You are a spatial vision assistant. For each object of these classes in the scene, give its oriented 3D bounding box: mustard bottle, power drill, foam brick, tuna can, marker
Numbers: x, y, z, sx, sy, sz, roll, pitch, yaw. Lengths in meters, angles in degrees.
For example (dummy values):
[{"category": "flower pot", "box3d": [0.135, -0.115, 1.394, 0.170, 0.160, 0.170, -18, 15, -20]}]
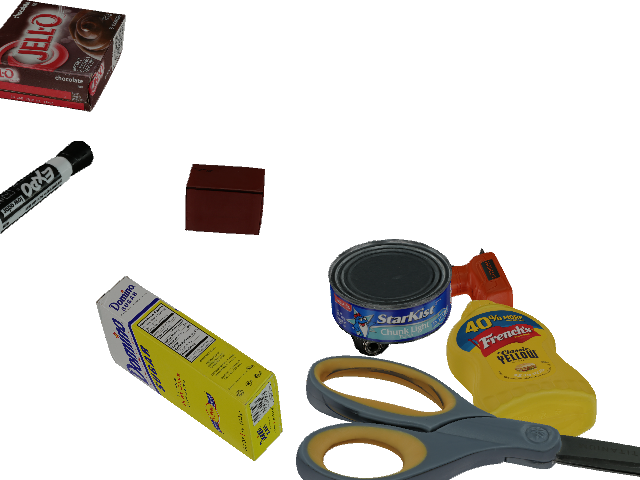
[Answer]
[{"category": "mustard bottle", "box3d": [0.163, 0.105, 0.939, 0.096, 0.058, 0.192, -10, 26, -5]}, {"category": "power drill", "box3d": [0.117, 0.067, 1.199, 0.187, 0.057, 0.184, -3, 28, -3]}, {"category": "foam brick", "box3d": [-0.096, -0.042, 1.087, 0.078, 0.051, 0.053, 4, 31, 0]}, {"category": "tuna can", "box3d": [0.049, 0.035, 0.745, 0.086, 0.034, 0.086, -3, 31, 2]}, {"category": "marker", "box3d": [-0.176, -0.032, 0.656, 0.020, 0.020, 0.121, 0, 28, 24]}]

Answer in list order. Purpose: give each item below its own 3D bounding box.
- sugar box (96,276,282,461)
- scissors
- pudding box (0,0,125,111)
[{"category": "sugar box", "box3d": [-0.115, 0.111, 0.932, 0.176, 0.093, 0.048, 27, 54, 25]}, {"category": "scissors", "box3d": [0.078, 0.095, 0.449, 0.202, 0.016, 0.096, 16, 34, 23]}, {"category": "pudding box", "box3d": [-0.214, -0.151, 0.862, 0.090, 0.039, 0.113, 9, 35, 0]}]
